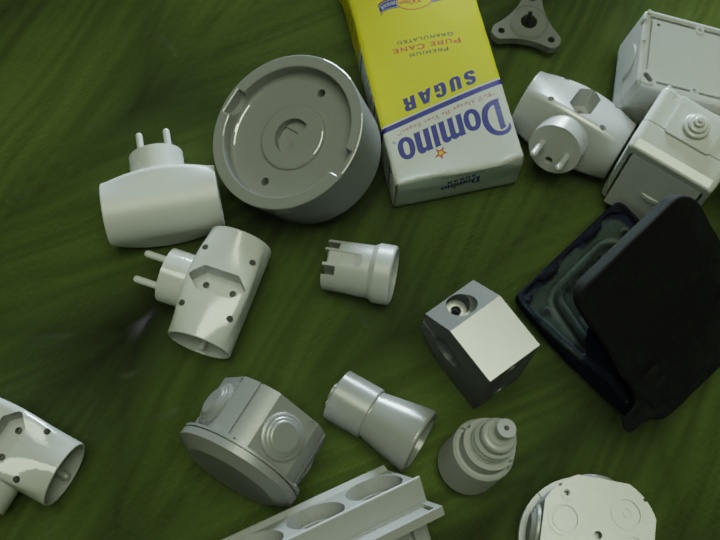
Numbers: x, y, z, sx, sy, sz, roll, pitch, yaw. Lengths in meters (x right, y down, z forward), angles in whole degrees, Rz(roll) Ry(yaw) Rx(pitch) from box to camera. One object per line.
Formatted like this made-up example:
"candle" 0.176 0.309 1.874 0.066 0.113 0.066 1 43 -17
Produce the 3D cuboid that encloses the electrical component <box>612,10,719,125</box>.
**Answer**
"electrical component" 0.233 -0.133 0.764 0.096 0.061 0.061 13 69 -5

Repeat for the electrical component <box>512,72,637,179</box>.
"electrical component" 0.141 -0.092 0.743 0.077 0.043 0.079 32 44 9

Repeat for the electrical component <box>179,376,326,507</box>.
"electrical component" -0.065 0.105 0.655 0.080 0.080 0.051 29 66 8

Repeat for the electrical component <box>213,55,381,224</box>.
"electrical component" -0.038 -0.083 0.727 0.108 0.060 0.108 -6 73 20

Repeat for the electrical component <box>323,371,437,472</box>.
"electrical component" 0.010 0.093 0.682 0.065 0.044 0.044 29 72 13

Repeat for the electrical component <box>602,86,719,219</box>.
"electrical component" 0.208 -0.071 0.718 0.062 0.096 0.061 32 72 10

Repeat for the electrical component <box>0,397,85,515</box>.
"electrical component" -0.224 0.124 0.660 0.077 0.043 0.079 27 71 8

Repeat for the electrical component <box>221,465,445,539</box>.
"electrical component" -0.018 0.169 0.625 0.121 0.079 0.063 -20 99 -27

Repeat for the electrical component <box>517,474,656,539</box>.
"electrical component" 0.139 0.164 0.654 0.080 0.051 0.080 1 70 -2

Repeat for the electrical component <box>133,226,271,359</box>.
"electrical component" -0.108 0.009 0.706 0.079 0.043 0.077 18 71 5

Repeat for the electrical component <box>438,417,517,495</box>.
"electrical component" 0.076 0.110 0.661 0.040 0.078 0.040 7 61 -13

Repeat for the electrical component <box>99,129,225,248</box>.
"electrical component" -0.136 -0.059 0.730 0.077 0.043 0.079 -10 70 -6

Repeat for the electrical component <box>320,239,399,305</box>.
"electrical component" 0.000 0.000 0.716 0.046 0.040 0.040 10 70 8
